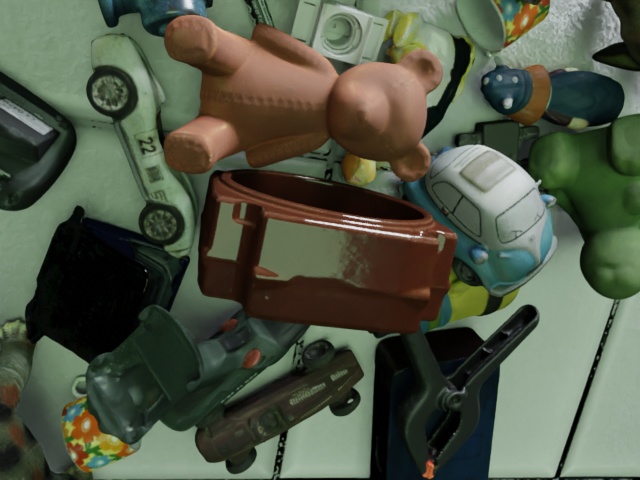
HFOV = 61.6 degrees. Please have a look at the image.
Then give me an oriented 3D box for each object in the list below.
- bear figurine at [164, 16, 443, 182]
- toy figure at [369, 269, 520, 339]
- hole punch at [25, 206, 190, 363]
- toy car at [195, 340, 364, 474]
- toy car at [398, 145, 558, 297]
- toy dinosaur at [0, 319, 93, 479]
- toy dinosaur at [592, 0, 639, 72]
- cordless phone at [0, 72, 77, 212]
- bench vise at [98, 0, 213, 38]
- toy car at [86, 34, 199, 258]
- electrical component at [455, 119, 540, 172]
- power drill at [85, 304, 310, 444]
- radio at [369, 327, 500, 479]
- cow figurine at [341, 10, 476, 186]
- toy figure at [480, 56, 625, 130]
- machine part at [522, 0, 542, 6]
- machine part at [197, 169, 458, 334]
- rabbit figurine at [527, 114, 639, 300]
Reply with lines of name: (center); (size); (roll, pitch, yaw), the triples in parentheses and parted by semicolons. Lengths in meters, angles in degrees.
bear figurine: (-0.007, -0.103, 0.427); (0.196, 0.132, 0.120); (13, 110, 14)
toy figure: (0.128, 0.055, 0.579); (0.180, 0.082, 0.089); (-23, 130, -12)
hole punch: (-0.198, 0.046, 0.512); (0.116, 0.092, 0.142); (28, 104, 12)
toy car: (-0.044, 0.188, 0.599); (0.202, 0.053, 0.089); (-26, 107, -2)
toy car: (0.154, -0.037, 0.510); (0.109, 0.102, 0.162); (-34, 68, -16)
toy dinosaur: (-0.295, 0.219, 0.480); (0.131, 0.192, 0.404); (-21, 109, -3)
toy dinosaur: (0.340, -0.183, 0.483); (0.471, 0.199, 0.105); (38, 95, -14)
cordless phone: (-0.316, -0.060, 0.458); (0.146, 0.089, 0.184); (35, 108, -21)
bench vise: (-0.182, -0.257, 0.395); (0.241, 0.129, 0.223); (-11, 105, -13)
toy car: (-0.151, -0.079, 0.478); (0.056, 0.074, 0.201); (-18, 110, -6)
electrical component: (0.189, -0.095, 0.574); (0.094, 0.021, 0.063); (-7, 109, -10)
power drill: (-0.094, 0.097, 0.493); (0.232, 0.207, 0.086); (-42, 80, 11)
radio: (0.131, 0.225, 0.638); (0.131, 0.073, 0.229); (-3, 106, -10)
cow figurine: (0.083, -0.125, 0.521); (0.098, 0.068, 0.167); (15, 105, -22)
toy figure: (0.231, -0.145, 0.547); (0.154, 0.064, 0.057); (3, 136, -11)
machine part: (0.123, -0.264, 0.439); (0.243, 0.079, 0.079); (34, 99, 11)
machine part: (-0.001, -0.001, 0.467); (0.201, 0.201, 0.087); (7, 104, -14)
rabbit figurine: (0.295, -0.022, 0.560); (0.159, 0.121, 0.170); (15, 72, -56)
